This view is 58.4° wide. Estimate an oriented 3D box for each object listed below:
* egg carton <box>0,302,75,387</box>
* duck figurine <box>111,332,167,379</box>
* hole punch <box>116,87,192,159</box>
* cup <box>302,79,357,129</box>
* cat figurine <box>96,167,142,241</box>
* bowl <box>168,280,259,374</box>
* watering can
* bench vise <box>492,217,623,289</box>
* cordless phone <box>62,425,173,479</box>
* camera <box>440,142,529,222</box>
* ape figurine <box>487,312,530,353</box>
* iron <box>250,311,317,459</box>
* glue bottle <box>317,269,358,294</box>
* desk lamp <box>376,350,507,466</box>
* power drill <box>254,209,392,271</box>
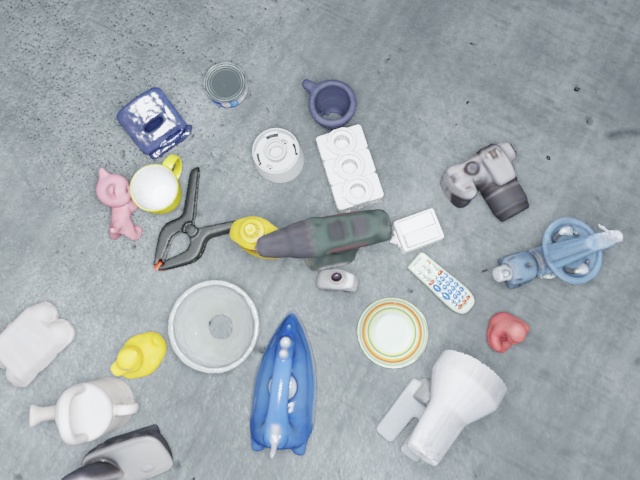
[{"bbox_3d":[-0.537,0.193,1.070,0.107,0.069,0.150,42,85,7],"label":"egg carton"},{"bbox_3d":[-0.337,0.214,1.054,0.104,0.086,0.077,-38,82,-4],"label":"duck figurine"},{"bbox_3d":[-0.320,-0.227,1.115,0.109,0.091,0.101,-38,82,-4],"label":"hole punch"},{"bbox_3d":[0.014,-0.258,1.110,0.117,0.095,0.092,38,84,6],"label":"cup"},{"bbox_3d":[-0.383,-0.069,1.080,0.067,0.118,0.128,-2,82,1],"label":"cat figurine"},{"bbox_3d":[-0.191,0.160,1.064,0.167,0.075,0.167,0,82,1],"label":"bowl"},{"bbox_3d":[-0.409,0.299,0.988,0.173,0.194,0.101,-26,82,-2],"label":"watering can"},{"bbox_3d":[0.417,0.037,0.994,0.207,0.220,0.121,-36,82,-4],"label":"bench vise"},{"bbox_3d":[-0.344,0.388,0.978,0.147,0.185,0.094,-22,81,-2],"label":"cordless phone"},{"bbox_3d":[0.321,-0.100,1.076,0.143,0.101,0.137,-28,82,-3],"label":"camera"},{"bbox_3d":[0.346,0.168,1.041,0.078,0.092,0.076,-11,81,0],"label":"ape figurine"},{"bbox_3d":[-0.066,0.253,1.013,0.118,0.141,0.258,4,82,2],"label":"iron"},{"bbox_3d":[0.031,0.072,1.022,0.078,0.173,0.037,6,82,3],"label":"glue bottle"},{"bbox_3d":[0.201,0.289,0.965,0.118,0.213,0.203,37,84,7],"label":"desk lamp"},{"bbox_3d":[0.009,0.004,1.014,0.229,0.208,0.075,-14,81,0],"label":"power drill"}]
